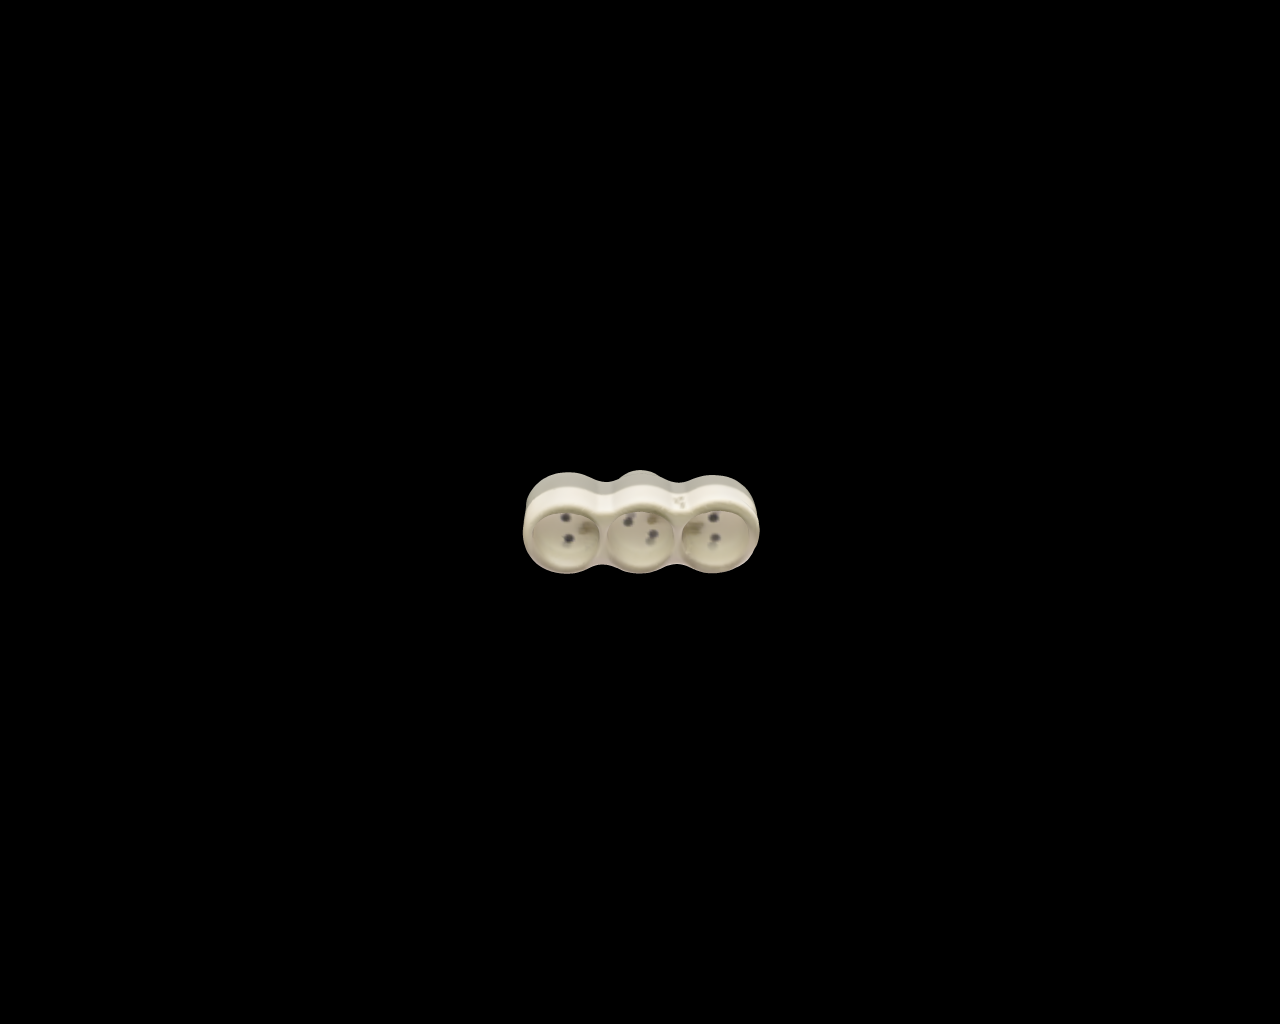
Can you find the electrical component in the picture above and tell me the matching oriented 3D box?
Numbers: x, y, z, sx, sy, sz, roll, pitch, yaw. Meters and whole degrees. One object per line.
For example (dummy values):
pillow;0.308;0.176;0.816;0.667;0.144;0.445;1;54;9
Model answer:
electrical component;0.001;-0.003;0.650;0.138;0.052;0.074;0;32;0
